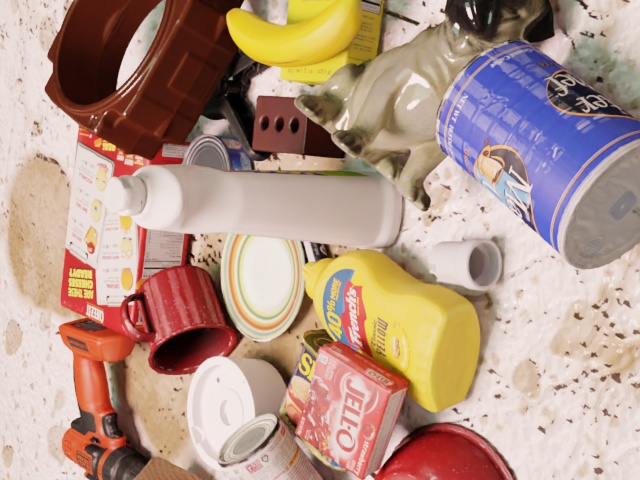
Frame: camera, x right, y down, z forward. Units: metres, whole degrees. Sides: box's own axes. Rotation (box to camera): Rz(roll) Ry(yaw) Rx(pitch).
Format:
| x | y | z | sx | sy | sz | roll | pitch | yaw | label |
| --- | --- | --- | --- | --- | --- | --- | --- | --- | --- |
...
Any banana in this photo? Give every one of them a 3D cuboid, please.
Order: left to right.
| x | y | z | sx | sy | sz | roll | pitch | yaw | label |
| --- | --- | --- | --- | --- | --- | --- | --- | --- | --- |
| -0.023 | -0.184 | 0.936 | 0.198 | 0.037 | 0.069 | 0 | 71 | 49 | banana |

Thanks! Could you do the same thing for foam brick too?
| x | y | z | sx | sy | sz | roll | pitch | yaw | label |
| --- | --- | --- | --- | --- | --- | --- | --- | --- | --- |
| -0.019 | -0.105 | 0.985 | 0.078 | 0.051 | 0.053 | 10 | 97 | 48 | foam brick |

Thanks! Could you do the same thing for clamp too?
| x | y | z | sx | sy | sz | roll | pitch | yaw | label |
| --- | --- | --- | --- | --- | --- | --- | --- | --- | --- |
| -0.090 | -0.145 | 1.077 | 0.172 | 0.039 | 0.120 | 15 | 94 | 53 | clamp |

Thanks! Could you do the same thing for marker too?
| x | y | z | sx | sy | sz | roll | pitch | yaw | label |
| --- | --- | --- | --- | --- | --- | --- | --- | --- | --- |
| -0.007 | 0.001 | 0.992 | 0.020 | 0.020 | 0.121 | -34 | 64 | 43 | marker |

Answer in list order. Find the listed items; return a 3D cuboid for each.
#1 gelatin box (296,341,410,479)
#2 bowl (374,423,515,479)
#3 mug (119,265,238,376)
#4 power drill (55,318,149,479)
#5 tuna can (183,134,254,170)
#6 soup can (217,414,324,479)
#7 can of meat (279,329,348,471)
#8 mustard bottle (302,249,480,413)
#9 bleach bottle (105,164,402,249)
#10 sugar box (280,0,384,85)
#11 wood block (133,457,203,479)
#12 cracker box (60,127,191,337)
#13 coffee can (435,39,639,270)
| x | y | z | sx | sy | sz | roll | pitch | yaw | label |
| --- | --- | --- | --- | --- | --- | --- | --- | --- | --- |
| 0.024 | 0.136 | 0.861 | 0.073 | 0.030 | 0.089 | 30 | 118 | 29 | gelatin box |
| 0.087 | 0.229 | 0.853 | 0.162 | 0.055 | 0.162 | -2 | 87 | 48 | bowl |
| -0.149 | 0.079 | 1.082 | 0.093 | 0.117 | 0.081 | -53 | 47 | 39 | mug |
| -0.238 | 0.189 | 1.202 | 0.185 | 0.057 | 0.188 | 12 | 107 | 46 | power drill |
| -0.106 | -0.065 | 1.095 | 0.086 | 0.033 | 0.086 | -2 | 87 | 49 | tuna can |
| -0.037 | 0.214 | 0.947 | 0.069 | 0.068 | 0.102 | -19 | 112 | 47 | soup can |
| 0.016 | 0.140 | 0.936 | 0.102 | 0.057 | 0.084 | 40 | 120 | 41 | can of meat |
| 0.048 | 0.061 | 0.897 | 0.192 | 0.058 | 0.096 | 30 | 129 | 46 | mustard bottle |
| -0.055 | -0.030 | 0.873 | 0.103 | 0.250 | 0.068 | 7 | 94 | 48 | bleach bottle |
| 0.015 | -0.228 | 0.955 | 0.094 | 0.048 | 0.176 | 11 | 98 | 49 | sugar box |
| -0.179 | 0.342 | 1.101 | 0.090 | 0.090 | 0.206 | 25 | 112 | 8 | wood block |
| -0.214 | -0.014 | 1.190 | 0.164 | 0.071 | 0.214 | 15 | 101 | 48 | cracker box |
| 0.162 | -0.061 | 0.739 | 0.140 | 0.102 | 0.103 | 48 | 123 | 38 | coffee can |
